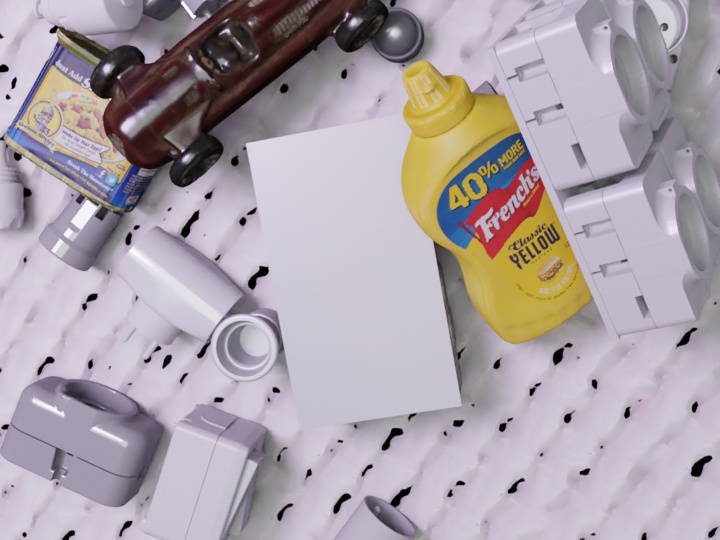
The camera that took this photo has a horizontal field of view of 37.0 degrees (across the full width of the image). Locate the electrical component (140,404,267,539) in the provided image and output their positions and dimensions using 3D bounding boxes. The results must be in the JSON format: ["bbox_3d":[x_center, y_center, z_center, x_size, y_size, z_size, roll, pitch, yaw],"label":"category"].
[{"bbox_3d":[-0.104,0.149,0.733,0.061,0.062,0.096,19,97,5],"label":"electrical component"}]

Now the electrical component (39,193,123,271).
[{"bbox_3d":[-0.191,-0.029,0.739,0.040,0.040,0.046,37,93,3],"label":"electrical component"}]

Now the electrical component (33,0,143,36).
[{"bbox_3d":[-0.174,-0.168,0.681,0.078,0.040,0.040,1,96,28],"label":"electrical component"}]

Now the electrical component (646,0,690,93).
[{"bbox_3d":[0.162,-0.155,0.676,0.079,0.044,0.077,8,97,4],"label":"electrical component"}]

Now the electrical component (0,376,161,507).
[{"bbox_3d":[-0.191,0.114,0.744,0.095,0.054,0.059,23,98,5],"label":"electrical component"}]

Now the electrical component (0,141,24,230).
[{"bbox_3d":[-0.251,-0.059,0.746,0.035,0.035,0.061,1,93,7],"label":"electrical component"}]

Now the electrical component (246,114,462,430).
[{"bbox_3d":[0.000,0.000,0.705,0.105,0.060,0.186,-10,94,8],"label":"electrical component"}]

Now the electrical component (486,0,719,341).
[{"bbox_3d":[0.153,-0.069,0.625,0.060,0.105,0.186,-15,111,34],"label":"electrical component"}]

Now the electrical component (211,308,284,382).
[{"bbox_3d":[-0.070,0.046,0.716,0.044,0.065,0.044,1,96,8],"label":"electrical component"}]

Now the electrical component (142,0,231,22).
[{"bbox_3d":[-0.106,-0.191,0.708,0.083,0.047,0.075,-37,91,8],"label":"electrical component"}]

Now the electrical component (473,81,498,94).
[{"bbox_3d":[0.079,-0.085,0.691,0.047,0.055,0.055,-36,90,13],"label":"electrical component"}]

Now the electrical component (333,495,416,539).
[{"bbox_3d":[-0.003,0.199,0.733,0.043,0.043,0.081,36,99,3],"label":"electrical component"}]

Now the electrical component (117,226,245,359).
[{"bbox_3d":[-0.132,0.024,0.733,0.077,0.043,0.079,38,99,3],"label":"electrical component"}]
